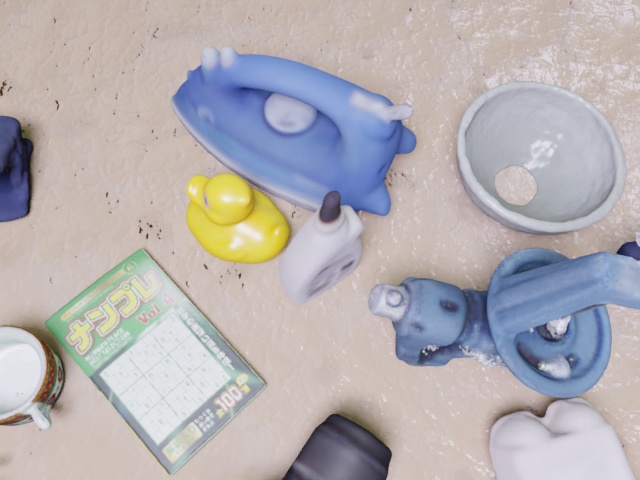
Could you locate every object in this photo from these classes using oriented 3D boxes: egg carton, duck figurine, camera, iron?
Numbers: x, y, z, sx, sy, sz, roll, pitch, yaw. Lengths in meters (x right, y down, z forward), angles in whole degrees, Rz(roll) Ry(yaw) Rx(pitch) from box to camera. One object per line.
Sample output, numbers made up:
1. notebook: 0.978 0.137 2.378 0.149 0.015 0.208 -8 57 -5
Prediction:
1. egg carton: 0.202 0.211 0.465 0.107 0.069 0.150 -13 70 -10
2. duck figurine: -0.077 -0.027 0.527 0.104 0.086 0.077 25 68 5
3. camera: 0.012 0.214 0.431 0.143 0.101 0.137 32 69 8
4. iron: -0.034 -0.123 0.539 0.258 0.141 0.119 21 68 4

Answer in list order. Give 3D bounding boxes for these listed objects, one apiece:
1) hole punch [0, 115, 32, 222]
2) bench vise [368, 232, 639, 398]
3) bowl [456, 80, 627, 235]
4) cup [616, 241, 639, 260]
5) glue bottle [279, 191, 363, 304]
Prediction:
1. hole punch: -0.331 -0.074 0.522 0.109 0.091 0.101 -6 69 -7
2. bench vise: 0.150 0.064 0.438 0.207 0.220 0.121 -9 69 -8
3. bowl: 0.209 -0.072 0.576 0.167 0.075 0.167 2 68 -4
4. cup: 0.319 0.034 0.532 0.117 0.095 0.092 11 68 0
5. glue bottle: 0.004 0.002 0.476 0.078 0.173 0.037 -31 73 -15
